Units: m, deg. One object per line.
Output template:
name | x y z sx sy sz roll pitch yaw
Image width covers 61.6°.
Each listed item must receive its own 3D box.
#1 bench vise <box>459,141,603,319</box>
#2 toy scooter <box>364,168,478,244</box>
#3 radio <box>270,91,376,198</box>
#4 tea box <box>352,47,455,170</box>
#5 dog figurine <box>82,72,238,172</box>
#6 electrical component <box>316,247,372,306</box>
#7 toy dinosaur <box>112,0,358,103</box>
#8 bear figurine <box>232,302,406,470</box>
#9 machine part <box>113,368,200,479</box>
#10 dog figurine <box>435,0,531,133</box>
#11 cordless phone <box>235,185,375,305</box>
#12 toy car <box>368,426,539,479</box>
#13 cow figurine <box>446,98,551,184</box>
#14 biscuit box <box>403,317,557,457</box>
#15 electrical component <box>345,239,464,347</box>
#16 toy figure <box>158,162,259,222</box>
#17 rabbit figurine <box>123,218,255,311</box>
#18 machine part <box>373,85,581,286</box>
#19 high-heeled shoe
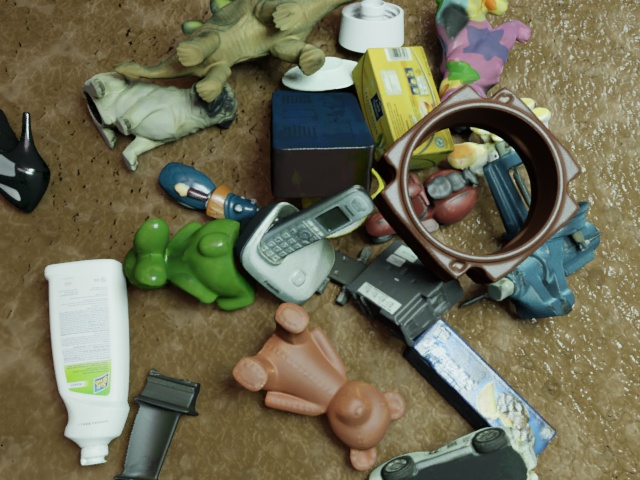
bench vise | 0.283 -0.020 0.741 0.224 0.129 0.240 -24 90 -19
toy scooter | 0.150 -0.057 0.751 0.184 0.135 0.075 -22 71 -12
radio | -0.004 -0.140 0.747 0.131 0.073 0.230 0 34 -5
tea box | 0.119 -0.189 0.783 0.098 0.068 0.169 -8 78 -21
dog figurine | -0.243 -0.214 0.822 0.190 0.121 0.172 -33 77 -28
electrical component | 0.034 0.044 0.768 0.063 0.021 0.094 28 71 8
toy dinosaur | -0.072 -0.321 0.792 0.472 0.104 0.199 -19 43 -9
bear figurine | 0.006 0.185 0.661 0.196 0.131 0.120 35 75 16
machine part | -0.205 0.239 0.677 0.084 0.039 0.139 18 68 -1
dog figurine | 0.216 -0.276 0.845 0.191 0.108 0.219 43 76 -9
cordless phone | -0.001 -0.001 0.688 0.184 0.146 0.089 -24 46 21
toy car | 0.156 0.282 0.641 0.202 0.056 0.073 -22 85 9
cow figurine | 0.269 -0.136 0.817 0.167 0.098 0.068 -28 41 -6
biscuit box | 0.202 0.195 0.698 0.059 0.062 0.203 -42 77 -17
electrical component | 0.121 0.060 0.720 0.134 0.058 0.115 -40 42 -14
toy figure | -0.159 -0.063 0.779 0.155 0.057 0.064 28 49 11
rabbit figurine | -0.186 0.036 0.707 0.170 0.159 0.121 -7 79 11
machine part | 0.181 -0.063 0.635 0.201 0.087 0.201 -40 88 -3
high-heeled shoe | -0.506 -0.127 0.798 0.249 0.086 0.145 10 100 19
